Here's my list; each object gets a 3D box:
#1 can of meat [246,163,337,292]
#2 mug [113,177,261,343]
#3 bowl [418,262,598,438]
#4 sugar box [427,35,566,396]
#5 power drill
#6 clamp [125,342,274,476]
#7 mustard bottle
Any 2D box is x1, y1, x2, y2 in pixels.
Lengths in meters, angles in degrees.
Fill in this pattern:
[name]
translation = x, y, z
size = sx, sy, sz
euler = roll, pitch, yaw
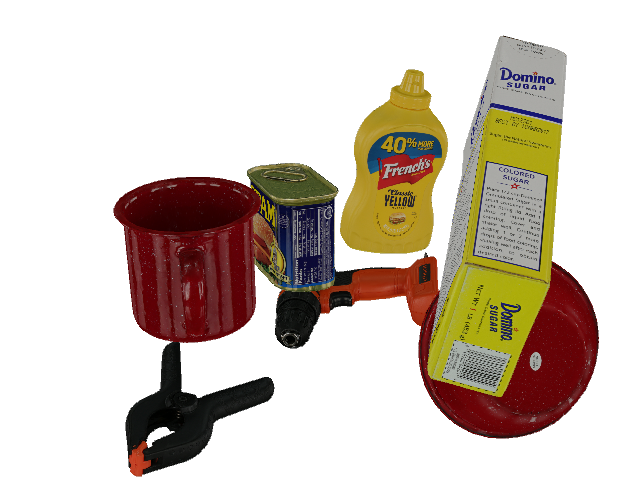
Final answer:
[can of meat]
translation = -0.025, -0.012, 0.905
size = 0.057, 0.084, 0.102
euler = -8, 21, -19
[mug]
translation = -0.081, 0.018, 0.682
size = 0.093, 0.081, 0.117
euler = -5, 26, -9
[bowl]
translation = 0.165, 0.093, 0.881
size = 0.162, 0.162, 0.055
euler = 0, 7, -11
[sugar box]
translation = 0.095, -0.017, 0.558
size = 0.048, 0.176, 0.093
euler = 15, -42, 4
[power drill]
translation = 0.043, 0.068, 1.238
size = 0.188, 0.057, 0.184
euler = 0, 27, 6
[clamp]
translation = -0.136, 0.155, 1.007
size = 0.120, 0.039, 0.171
euler = 19, 31, 27
[mustard bottle]
translation = 0.081, -0.082, 1.099
size = 0.096, 0.192, 0.058
euler = 2, 26, -14
